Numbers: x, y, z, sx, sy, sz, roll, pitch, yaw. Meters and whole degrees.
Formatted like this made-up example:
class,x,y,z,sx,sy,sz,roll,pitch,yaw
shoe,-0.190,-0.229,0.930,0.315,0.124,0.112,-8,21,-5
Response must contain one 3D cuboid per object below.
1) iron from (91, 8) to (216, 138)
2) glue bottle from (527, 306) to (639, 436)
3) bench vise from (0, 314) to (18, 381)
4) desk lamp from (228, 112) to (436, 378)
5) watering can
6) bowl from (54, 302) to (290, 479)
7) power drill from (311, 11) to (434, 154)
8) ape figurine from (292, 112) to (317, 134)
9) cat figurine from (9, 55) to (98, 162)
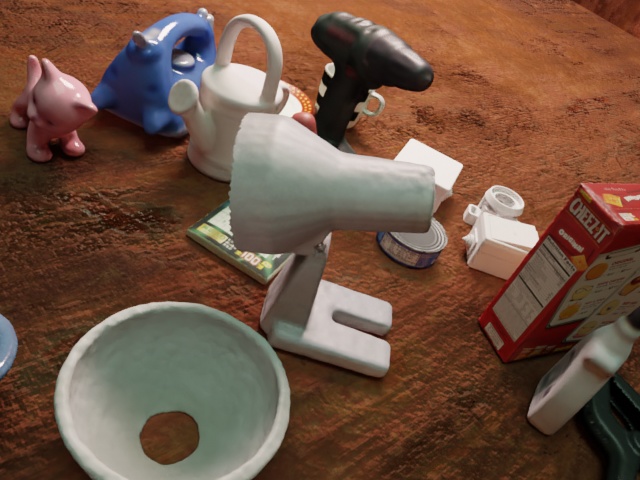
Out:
class,x,y,z,sx,sy,sz,roll,pitch,yaw
iron,-0.192,-0.245,0.771,0.118,0.141,0.258,25,39,3
glue bottle,0.265,0.118,0.554,0.037,0.173,0.078,35,41,15
bench vise,-0.226,0.083,0.323,0.122,0.219,0.207,-20,55,-39
desk lamp,0.005,0.002,0.529,0.203,0.213,0.118,18,39,-6
watering can,-0.100,-0.170,0.689,0.101,0.194,0.173,27,39,5
bowl,-0.111,0.132,0.437,0.168,0.074,0.167,13,40,-11
power drill,0.048,-0.196,0.777,0.076,0.208,0.229,-9,49,-33
ape figurine,-0.028,-0.129,0.757,0.078,0.092,0.076,-6,47,-31
cat figurine,-0.298,-0.155,0.637,0.067,0.117,0.127,-18,54,-38
